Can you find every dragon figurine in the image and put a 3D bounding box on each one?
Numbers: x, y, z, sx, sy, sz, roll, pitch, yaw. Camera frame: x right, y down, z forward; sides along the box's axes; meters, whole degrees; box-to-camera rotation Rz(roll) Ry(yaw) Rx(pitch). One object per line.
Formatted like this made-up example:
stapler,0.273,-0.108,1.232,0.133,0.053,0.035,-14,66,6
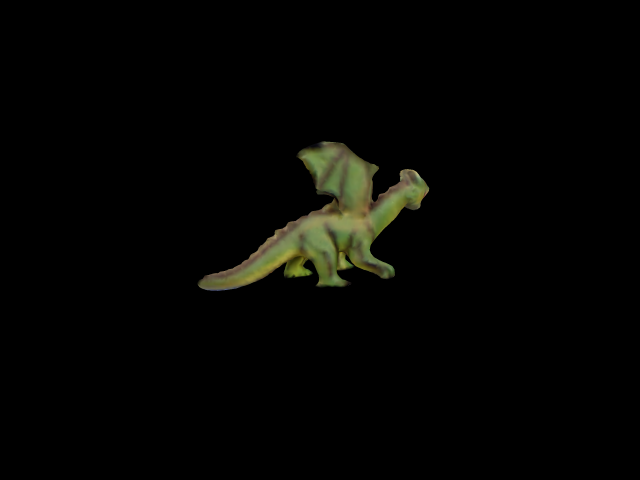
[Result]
dragon figurine,0.003,-0.043,0.850,0.411,0.240,0.123,-6,16,-18
